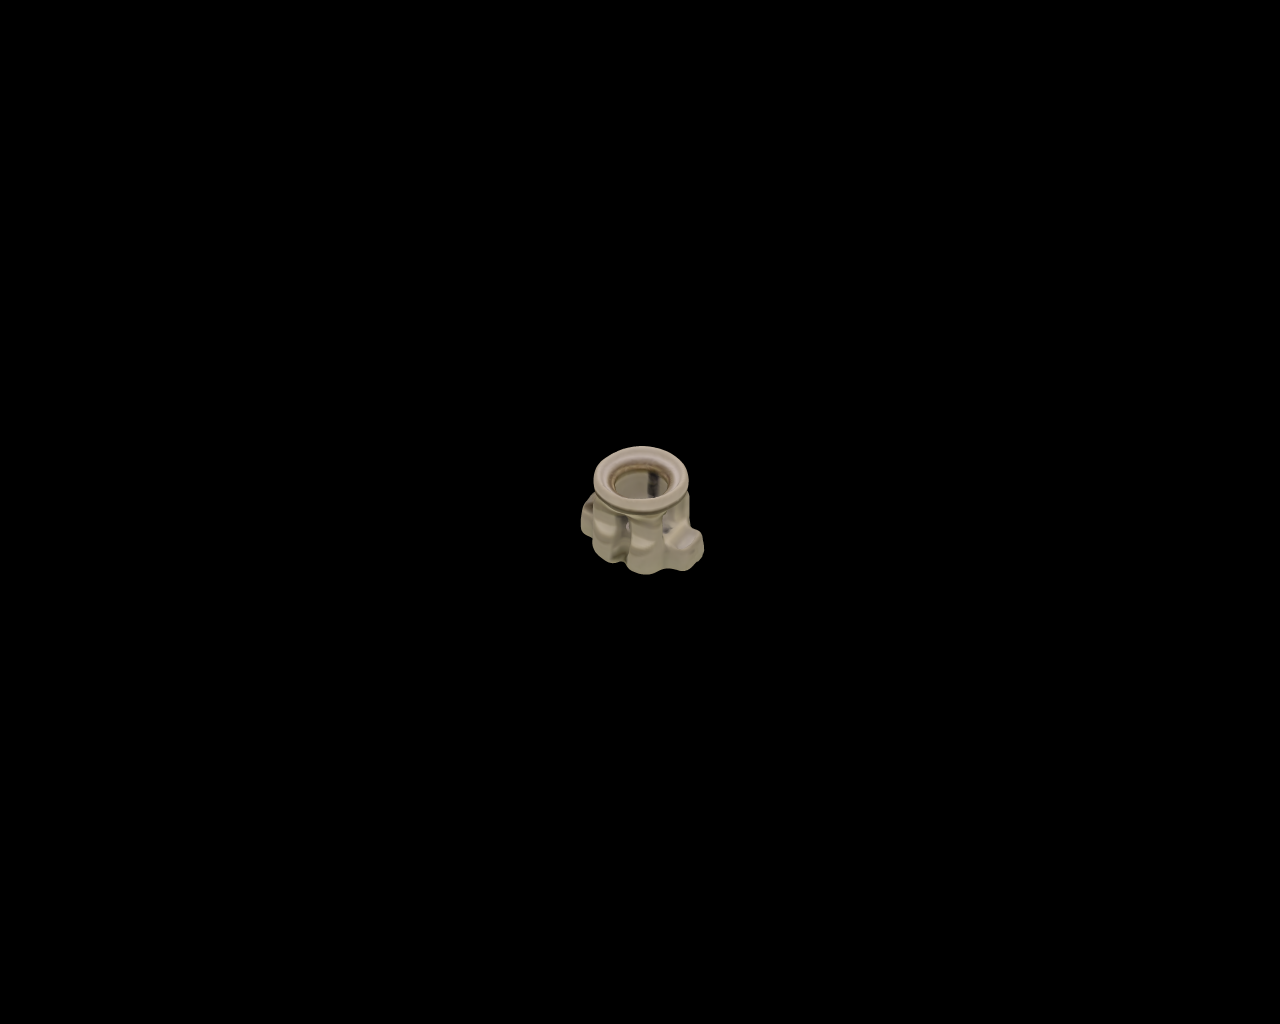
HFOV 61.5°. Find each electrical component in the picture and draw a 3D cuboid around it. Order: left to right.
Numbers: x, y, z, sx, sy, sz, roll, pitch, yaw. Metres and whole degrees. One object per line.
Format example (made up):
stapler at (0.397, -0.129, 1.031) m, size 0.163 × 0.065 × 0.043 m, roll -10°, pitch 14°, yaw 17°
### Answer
electrical component at (0.001, -0.003, 0.650) m, size 0.078 × 0.056 × 0.058 m, roll 22°, pitch 45°, yaw 23°
